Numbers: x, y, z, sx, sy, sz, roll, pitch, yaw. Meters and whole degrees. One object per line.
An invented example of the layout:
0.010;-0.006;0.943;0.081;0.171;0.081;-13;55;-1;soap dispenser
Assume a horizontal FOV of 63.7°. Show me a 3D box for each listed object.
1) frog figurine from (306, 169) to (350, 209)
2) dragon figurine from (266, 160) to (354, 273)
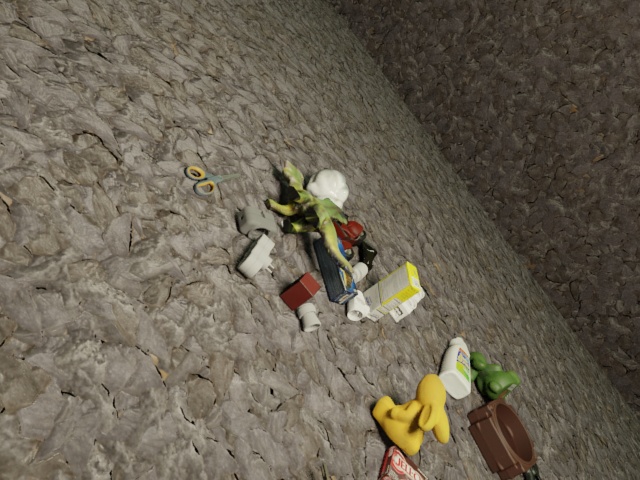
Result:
0.020;-0.148;1.628;0.137;0.120;0.163;16;40;7;frog figurine
0.004;-0.074;1.461;0.414;0.120;0.244;49;31;17;dragon figurine
